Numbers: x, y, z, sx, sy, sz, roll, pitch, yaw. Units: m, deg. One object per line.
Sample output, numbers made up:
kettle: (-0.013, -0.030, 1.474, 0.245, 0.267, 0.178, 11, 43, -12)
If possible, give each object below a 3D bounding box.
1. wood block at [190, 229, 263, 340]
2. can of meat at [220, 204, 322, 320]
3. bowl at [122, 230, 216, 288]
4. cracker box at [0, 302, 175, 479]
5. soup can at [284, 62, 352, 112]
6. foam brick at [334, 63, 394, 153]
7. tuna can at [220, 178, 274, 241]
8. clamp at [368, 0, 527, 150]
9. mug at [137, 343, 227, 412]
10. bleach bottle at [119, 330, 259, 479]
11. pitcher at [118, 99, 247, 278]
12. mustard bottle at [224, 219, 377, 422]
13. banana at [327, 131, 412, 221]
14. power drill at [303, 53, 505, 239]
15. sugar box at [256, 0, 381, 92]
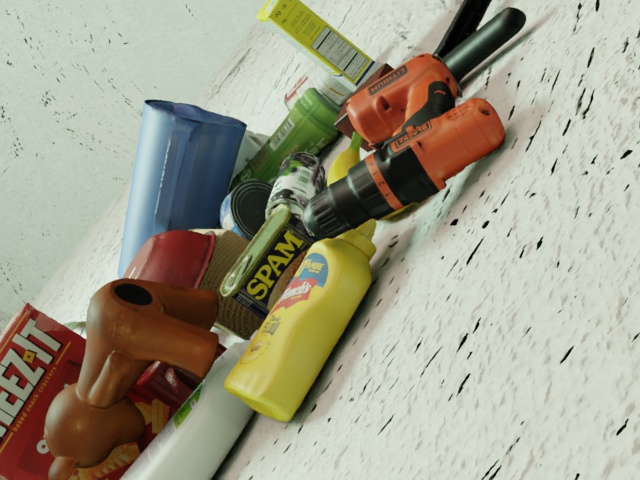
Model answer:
wood block: (-0.115, 0.046, 1.215, 0.090, 0.090, 0.206, -58, 15, -9)
can of meat: (-0.030, 0.032, 0.999, 0.102, 0.084, 0.057, -54, 15, -1)
bowl: (-0.172, 0.048, 1.107, 0.162, 0.055, 0.162, -52, 17, 23)
cracker box: (-0.260, 0.191, 1.097, 0.072, 0.213, 0.164, -32, 26, 59)
soup can: (0.008, -0.208, 1.448, 0.102, 0.068, 0.068, -44, 18, 31)
foam brick: (0.063, -0.145, 1.172, 0.078, 0.051, 0.053, -38, 21, 46)
tuna can: (-0.075, -0.028, 1.267, 0.034, 0.086, 0.086, -39, 21, 51)
clamp: (0.124, -0.165, 1.057, 0.210, 0.036, 0.164, -53, 15, 12)
mug: (-0.132, 0.138, 1.080, 0.093, 0.081, 0.117, -51, 15, 10)
bleach bottle: (-0.115, 0.186, 0.966, 0.251, 0.068, 0.103, -53, 14, -3)
pitcher: (-0.185, -0.050, 1.358, 0.145, 0.148, 0.243, 25, 106, 42)
mustard bottle: (-0.006, 0.060, 0.914, 0.191, 0.058, 0.096, -58, 17, -14)
banana: (0.042, -0.053, 1.023, 0.070, 0.037, 0.198, -68, 21, 14)
power drill: (0.066, -0.086, 0.939, 0.184, 0.057, 0.187, -28, 26, 13)
sugar box: (0.009, -0.230, 1.279, 0.048, 0.176, 0.093, -55, 15, 4)
